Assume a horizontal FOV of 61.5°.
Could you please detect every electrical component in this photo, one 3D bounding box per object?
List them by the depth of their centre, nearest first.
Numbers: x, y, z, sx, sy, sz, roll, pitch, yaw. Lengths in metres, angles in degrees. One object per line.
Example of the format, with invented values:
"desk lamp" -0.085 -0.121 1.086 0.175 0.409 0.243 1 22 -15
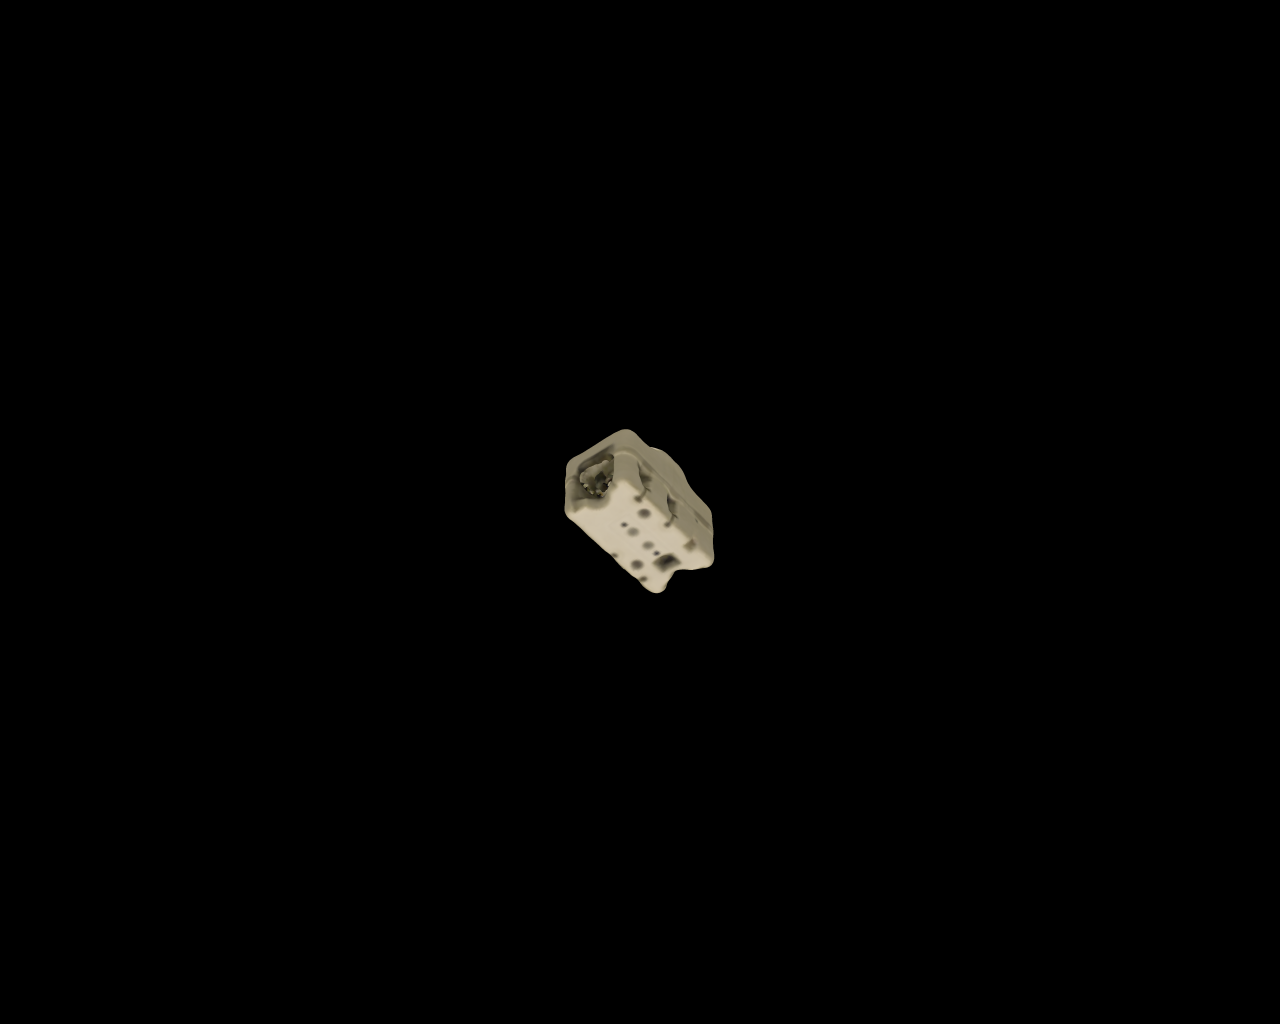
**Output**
"electrical component" 0.001 -0.003 0.650 0.050 0.056 0.089 -30 -54 24
